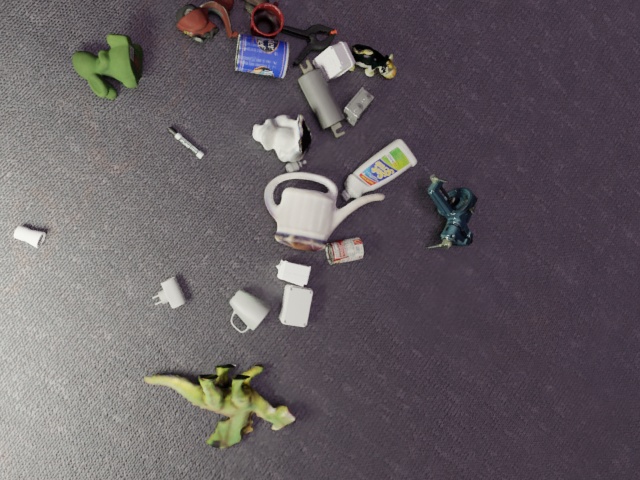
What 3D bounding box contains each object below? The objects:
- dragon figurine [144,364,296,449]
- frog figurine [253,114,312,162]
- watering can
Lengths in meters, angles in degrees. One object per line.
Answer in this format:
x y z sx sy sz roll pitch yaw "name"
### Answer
-0.273 0.473 1.432 0.410 0.123 0.241 0 98 -6 "dragon figurine"
-0.110 -0.294 1.496 0.159 0.124 0.136 -2 101 22 "frog figurine"
0.005 -0.075 1.493 0.347 0.104 0.225 11 86 -2 "watering can"
